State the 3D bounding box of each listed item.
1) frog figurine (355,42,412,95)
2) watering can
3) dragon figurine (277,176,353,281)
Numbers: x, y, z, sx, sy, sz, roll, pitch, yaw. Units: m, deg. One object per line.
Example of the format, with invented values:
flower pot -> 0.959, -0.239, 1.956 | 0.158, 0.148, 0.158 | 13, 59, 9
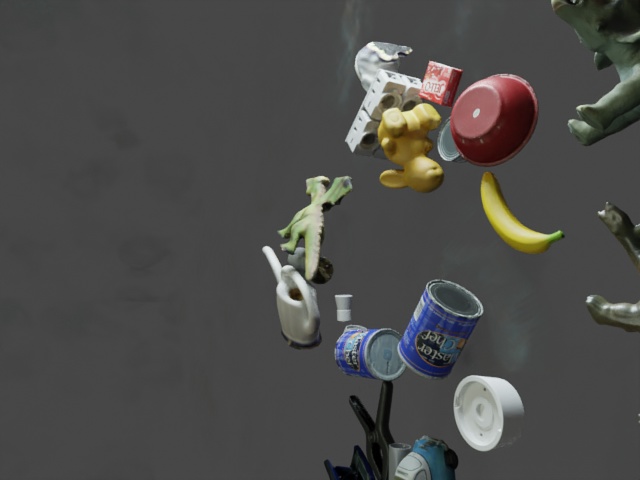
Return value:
frog figurine -> 0.134, -0.366, 1.185 | 0.140, 0.123, 0.156 | -62, -11, -52
watering can -> -0.079, 0.164, 1.446 | 0.352, 0.104, 0.220 | -139, 39, -56
dragon figurine -> 0.004, -0.068, 1.354 | 0.240, 0.121, 0.417 | -57, 23, 13
